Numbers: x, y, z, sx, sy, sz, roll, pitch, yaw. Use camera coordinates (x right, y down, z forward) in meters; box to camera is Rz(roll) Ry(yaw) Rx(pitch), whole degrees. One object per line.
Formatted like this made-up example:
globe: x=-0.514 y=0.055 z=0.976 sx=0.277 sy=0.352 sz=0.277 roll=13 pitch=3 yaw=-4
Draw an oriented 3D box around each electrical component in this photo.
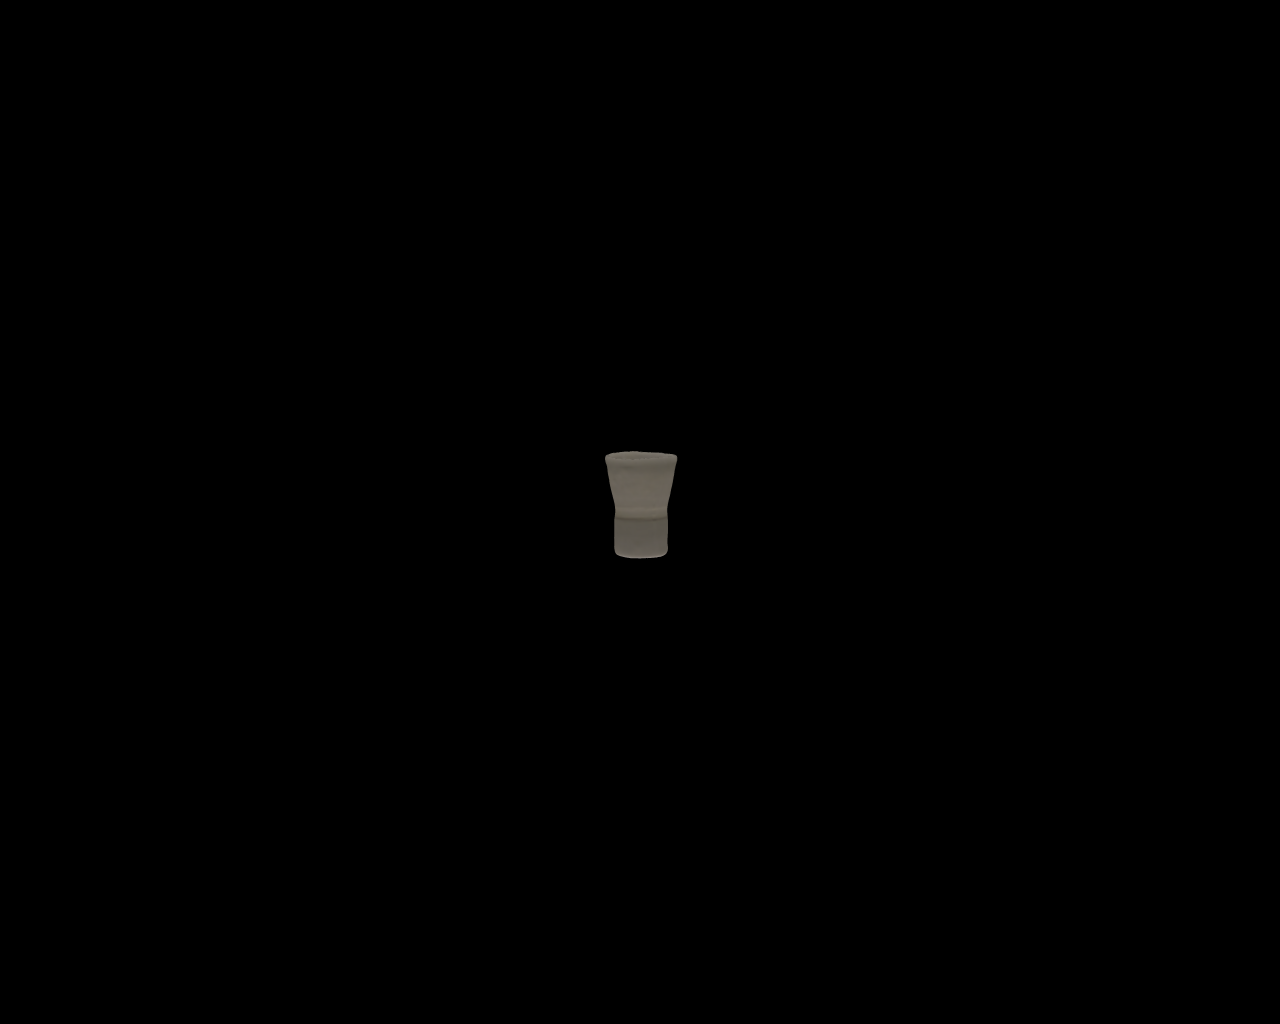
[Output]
electrical component: x=0.001 y=-0.003 z=0.650 sx=0.044 sy=0.065 sz=0.044 roll=0 pitch=7 yaw=0
